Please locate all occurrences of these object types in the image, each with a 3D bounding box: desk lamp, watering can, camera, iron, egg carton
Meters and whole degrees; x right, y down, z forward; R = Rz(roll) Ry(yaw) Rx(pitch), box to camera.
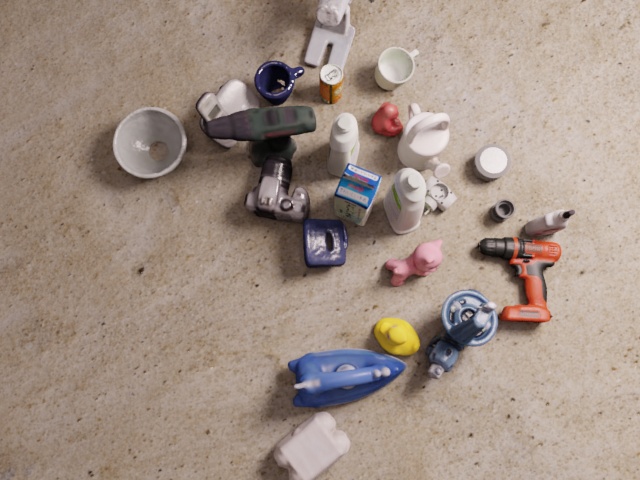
[{"bbox_3d":[0.037,-0.519,1.287,0.118,0.213,0.203,15,81,3],"label":"desk lamp"},{"bbox_3d":[0.234,-0.220,1.247,0.101,0.194,0.173,-41,82,-6],"label":"watering can"},{"bbox_3d":[-0.088,-0.117,1.280,0.143,0.101,0.137,10,81,2],"label":"camera"},{"bbox_3d":[0.063,0.283,1.193,0.258,0.141,0.118,-9,81,-1],"label":"iron"},{"bbox_3d":[-0.018,0.439,1.205,0.150,0.069,0.107,-40,82,-5],"label":"egg carton"}]

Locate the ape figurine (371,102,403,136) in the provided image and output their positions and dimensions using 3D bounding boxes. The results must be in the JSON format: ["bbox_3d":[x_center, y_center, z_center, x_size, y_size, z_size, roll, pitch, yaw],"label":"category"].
[{"bbox_3d":[0.157,-0.282,1.309,0.076,0.092,0.078,-5,81,0],"label":"ape figurine"}]

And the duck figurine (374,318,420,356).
[{"bbox_3d":[0.169,0.208,1.233,0.104,0.086,0.077,31,82,5],"label":"duck figurine"}]

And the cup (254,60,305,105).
[{"bbox_3d":[-0.089,-0.359,1.322,0.118,0.095,0.091,-24,81,-3],"label":"cup"}]

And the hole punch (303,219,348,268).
[{"bbox_3d":[0.012,0.005,1.264,0.101,0.091,0.109,-5,81,0],"label":"hole punch"}]

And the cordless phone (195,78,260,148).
[{"bbox_3d":[-0.209,-0.299,1.268,0.094,0.185,0.148,30,82,5],"label":"cordless phone"}]

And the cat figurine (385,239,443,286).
[{"bbox_3d":[0.211,0.048,1.242,0.128,0.118,0.067,-23,81,-3],"label":"cat figurine"}]

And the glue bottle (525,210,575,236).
[{"bbox_3d":[0.503,-0.042,1.226,0.078,0.173,0.037,-10,81,-1],"label":"glue bottle"}]

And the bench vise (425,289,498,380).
[{"bbox_3d":[0.300,0.194,1.166,0.121,0.220,0.207,15,81,3],"label":"bench vise"}]

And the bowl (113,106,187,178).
[{"bbox_3d":[-0.380,-0.213,1.311,0.167,0.075,0.167,0,81,1],"label":"bowl"}]

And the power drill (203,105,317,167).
[{"bbox_3d":[-0.120,-0.227,1.244,0.229,0.208,0.075,-12,81,-1],"label":"power drill"}]
